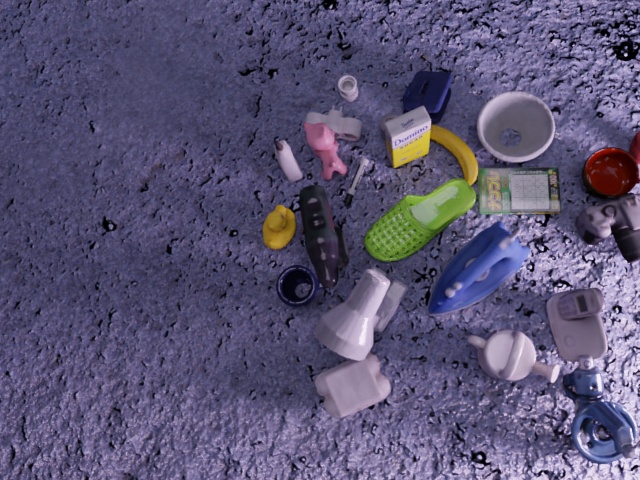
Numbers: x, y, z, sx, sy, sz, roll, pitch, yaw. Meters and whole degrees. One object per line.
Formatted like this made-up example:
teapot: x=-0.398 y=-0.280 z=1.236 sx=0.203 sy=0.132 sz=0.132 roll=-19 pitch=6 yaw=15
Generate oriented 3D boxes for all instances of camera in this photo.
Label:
camera: x=0.639 y=-0.020 z=1.205 sx=0.143 sy=0.101 sz=0.137 roll=-18 pitch=76 yaw=4

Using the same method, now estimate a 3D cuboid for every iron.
iron: x=0.326 y=0.068 z=1.210 sx=0.258 sy=0.141 sz=0.118 roll=-42 pitch=76 yaw=-2

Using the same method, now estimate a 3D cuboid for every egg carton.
egg carton: x=0.071 y=0.314 z=1.232 sx=0.150 sy=0.069 sz=0.107 roll=-26 pitch=76 yaw=2

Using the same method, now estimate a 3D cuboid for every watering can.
watering can: x=0.384 y=0.230 z=1.141 sx=0.172 sy=0.194 sz=0.101 roll=0 pitch=78 yaw=8

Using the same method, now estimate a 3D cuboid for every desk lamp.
desk lamp: x=0.088 y=0.144 z=1.191 sx=0.117 sy=0.214 sz=0.203 roll=31 pitch=84 yaw=13

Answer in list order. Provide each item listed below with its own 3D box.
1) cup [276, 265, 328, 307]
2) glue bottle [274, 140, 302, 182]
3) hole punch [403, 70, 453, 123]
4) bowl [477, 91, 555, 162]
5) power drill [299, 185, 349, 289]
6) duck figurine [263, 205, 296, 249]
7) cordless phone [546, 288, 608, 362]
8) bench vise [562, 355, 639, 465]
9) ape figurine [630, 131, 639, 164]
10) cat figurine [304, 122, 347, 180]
cup: x=-0.031 y=0.106 z=1.277 sx=0.117 sy=0.095 sz=0.092 roll=-4 pitch=78 yaw=7
glue bottle: x=-0.080 y=-0.192 z=1.306 sx=0.037 sy=0.173 sz=0.078 roll=-21 pitch=76 yaw=4
hole punch: x=0.248 y=-0.338 z=1.332 sx=0.101 sy=0.091 sz=0.109 roll=20 pitch=82 yaw=12
bowl: x=0.435 y=-0.246 z=1.295 sx=0.167 sy=0.075 sz=0.167 roll=-2 pitch=78 yaw=8
power drill: x=0.011 y=0.004 z=1.234 sx=0.075 sy=0.208 sz=0.229 roll=-15 pitch=76 yaw=5
duck figurine: x=-0.100 y=-0.033 z=1.321 sx=0.077 sy=0.086 sz=0.105 roll=19 pitch=82 yaw=12
cordless phone: x=0.526 y=0.166 z=1.139 sx=0.094 sy=0.185 sz=0.147 roll=-15 pitch=76 yaw=5
bench vise: x=0.523 y=0.332 z=1.086 sx=0.121 sy=0.220 sz=0.207 roll=-27 pitch=76 yaw=2
ape figurine: x=0.716 y=-0.208 z=1.238 sx=0.076 sy=0.092 sz=0.077 roll=-33 pitch=76 yaw=1
cat figurine: x=0.011 y=-0.216 z=1.327 sx=0.067 sy=0.118 sz=0.128 roll=-23 pitch=76 yaw=3
